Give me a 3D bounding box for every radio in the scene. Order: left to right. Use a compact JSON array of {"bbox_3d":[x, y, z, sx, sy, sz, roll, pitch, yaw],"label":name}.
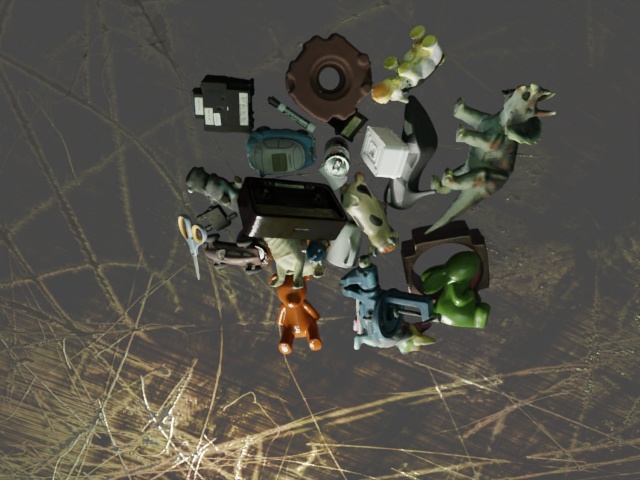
[{"bbox_3d":[-0.064,-0.070,1.200,0.229,0.131,0.073,3,135,-30],"label":"radio"}]

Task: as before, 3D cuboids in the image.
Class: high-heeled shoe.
[{"bbox_3d":[0.187,-0.190,1.213,0.145,0.086,0.248,-2,104,45],"label":"high-heeled shoe"}]

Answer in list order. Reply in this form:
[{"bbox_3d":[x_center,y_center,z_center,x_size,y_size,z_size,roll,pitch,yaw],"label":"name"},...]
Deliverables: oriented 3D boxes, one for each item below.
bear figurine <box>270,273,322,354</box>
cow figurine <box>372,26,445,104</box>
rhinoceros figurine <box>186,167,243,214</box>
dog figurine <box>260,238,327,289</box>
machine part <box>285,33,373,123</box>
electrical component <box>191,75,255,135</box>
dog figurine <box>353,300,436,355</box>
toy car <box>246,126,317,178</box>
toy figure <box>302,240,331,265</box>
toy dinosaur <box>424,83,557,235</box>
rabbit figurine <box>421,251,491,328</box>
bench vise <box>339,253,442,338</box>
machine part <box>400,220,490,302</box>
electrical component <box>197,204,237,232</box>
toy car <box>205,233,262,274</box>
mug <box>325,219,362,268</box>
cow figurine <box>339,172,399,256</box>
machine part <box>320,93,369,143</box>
[{"bbox_3d":[-0.062,0.182,1.403,0.120,0.132,0.195,-6,127,2],"label":"bear figurine"},{"bbox_3d":[0.179,-0.336,1.088,0.167,0.068,0.098,-48,145,12],"label":"cow figurine"},{"bbox_3d":[-0.218,-0.111,1.248,0.190,0.112,0.073,27,82,-28],"label":"rhinoceros figurine"},{"bbox_3d":[-0.064,0.002,1.300,0.121,0.172,0.190,-4,108,31],"label":"dog figurine"},{"bbox_3d":[0.019,-0.328,1.096,0.179,0.056,0.179,-2,105,-7],"label":"machine part"},{"bbox_3d":[-0.209,-0.293,1.159,0.134,0.058,0.114,6,120,0],"label":"electrical component"},{"bbox_3d":[0.200,0.221,1.426,0.219,0.108,0.191,4,119,-4],"label":"dog figurine"},{"bbox_3d":[-0.090,-0.187,1.192,0.162,0.103,0.109,2,122,4],"label":"toy car"},{"bbox_3d":[-0.005,-0.004,1.267,0.064,0.154,0.057,12,123,-3],"label":"toy figure"},{"bbox_3d":[0.364,-0.173,1.172,0.192,0.131,0.404,10,127,-2],"label":"toy dinosaur"},{"bbox_3d":[0.318,0.104,1.260,0.159,0.121,0.170,5,104,8],"label":"rabbit figurine"},{"bbox_3d":[0.168,0.139,1.254,0.241,0.129,0.223,7,108,38],"label":"bench vise"},{"bbox_3d":[0.308,0.058,1.329,0.201,0.087,0.201,-11,119,9],"label":"machine part"},{"bbox_3d":[-0.253,-0.057,1.326,0.094,0.021,0.063,-23,117,17],"label":"electrical component"},{"bbox_3d":[-0.215,0.034,1.306,0.202,0.053,0.089,8,116,46],"label":"toy car"},{"bbox_3d":[0.064,0.007,1.303,0.081,0.110,0.107,9,112,-11],"label":"mug"},{"bbox_3d":[0.121,-0.049,1.249,0.085,0.127,0.194,-30,113,22],"label":"cow figurine"},{"bbox_3d":[0.032,-0.274,1.170,0.139,0.039,0.084,28,126,-15],"label":"machine part"}]
